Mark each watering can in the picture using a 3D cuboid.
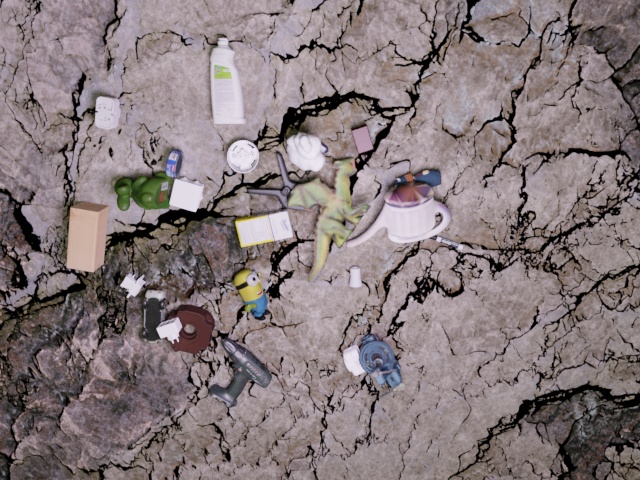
[{"bbox_3d":[0.244,-0.070,1.639,0.347,0.106,0.219,-10,131,3],"label":"watering can"}]

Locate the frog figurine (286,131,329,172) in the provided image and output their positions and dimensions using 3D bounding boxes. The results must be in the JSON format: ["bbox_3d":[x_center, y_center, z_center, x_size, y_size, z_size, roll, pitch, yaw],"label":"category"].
[{"bbox_3d":[-0.041,-0.266,1.573,0.122,0.162,0.136,-38,103,13],"label":"frog figurine"}]

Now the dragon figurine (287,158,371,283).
[{"bbox_3d":[0.005,-0.083,1.650,0.242,0.122,0.409,37,93,-2],"label":"dragon figurine"}]
